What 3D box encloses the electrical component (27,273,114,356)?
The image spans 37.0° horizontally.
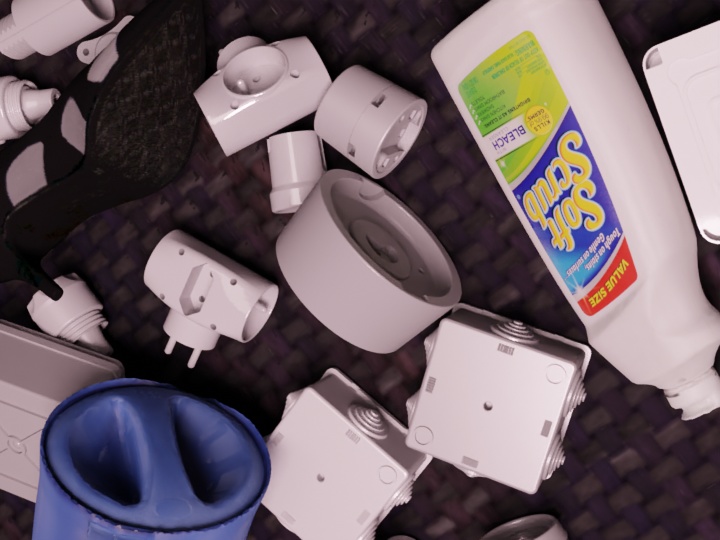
[{"bbox_3d":[-0.194,0.036,0.737,0.043,0.043,0.062,-41,85,19],"label":"electrical component"}]

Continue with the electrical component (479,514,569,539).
[{"bbox_3d":[0.104,0.184,0.646,0.078,0.058,0.057,-21,92,20],"label":"electrical component"}]

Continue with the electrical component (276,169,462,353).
[{"bbox_3d":[0.000,0.000,0.635,0.108,0.108,0.060,48,114,8],"label":"electrical component"}]

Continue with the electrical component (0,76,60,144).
[{"bbox_3d":[-0.234,-0.111,0.732,0.062,0.048,0.048,-6,95,13],"label":"electrical component"}]

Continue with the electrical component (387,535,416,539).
[{"bbox_3d":[0.019,0.192,0.671,0.044,0.065,0.044,2,97,19],"label":"electrical component"}]

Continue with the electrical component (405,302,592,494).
[{"bbox_3d":[0.081,0.076,0.644,0.100,0.048,0.099,19,102,16],"label":"electrical component"}]

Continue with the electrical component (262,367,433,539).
[{"bbox_3d":[-0.017,0.125,0.684,0.100,0.048,0.099,40,108,11],"label":"electrical component"}]

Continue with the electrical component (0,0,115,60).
[{"bbox_3d":[-0.209,-0.167,0.717,0.081,0.043,0.043,-23,89,20],"label":"electrical component"}]

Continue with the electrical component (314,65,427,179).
[{"bbox_3d":[0.005,-0.090,0.648,0.047,0.055,0.055,35,106,16],"label":"electrical component"}]

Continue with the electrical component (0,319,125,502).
[{"bbox_3d":[-0.215,0.101,0.725,0.109,0.056,0.108,17,127,16],"label":"electrical component"}]

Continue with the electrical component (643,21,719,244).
[{"bbox_3d":[0.206,-0.077,0.579,0.078,0.057,0.113,-19,90,20],"label":"electrical component"}]

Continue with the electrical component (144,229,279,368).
[{"bbox_3d":[-0.104,0.026,0.704,0.077,0.043,0.079,29,105,13],"label":"electrical component"}]

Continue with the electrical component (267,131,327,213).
[{"bbox_3d":[-0.038,-0.061,0.674,0.040,0.040,0.046,-9,89,20],"label":"electrical component"}]

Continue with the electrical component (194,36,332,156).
[{"bbox_3d":[-0.065,-0.119,0.668,0.077,0.044,0.079,-28,53,-4],"label":"electrical component"}]
